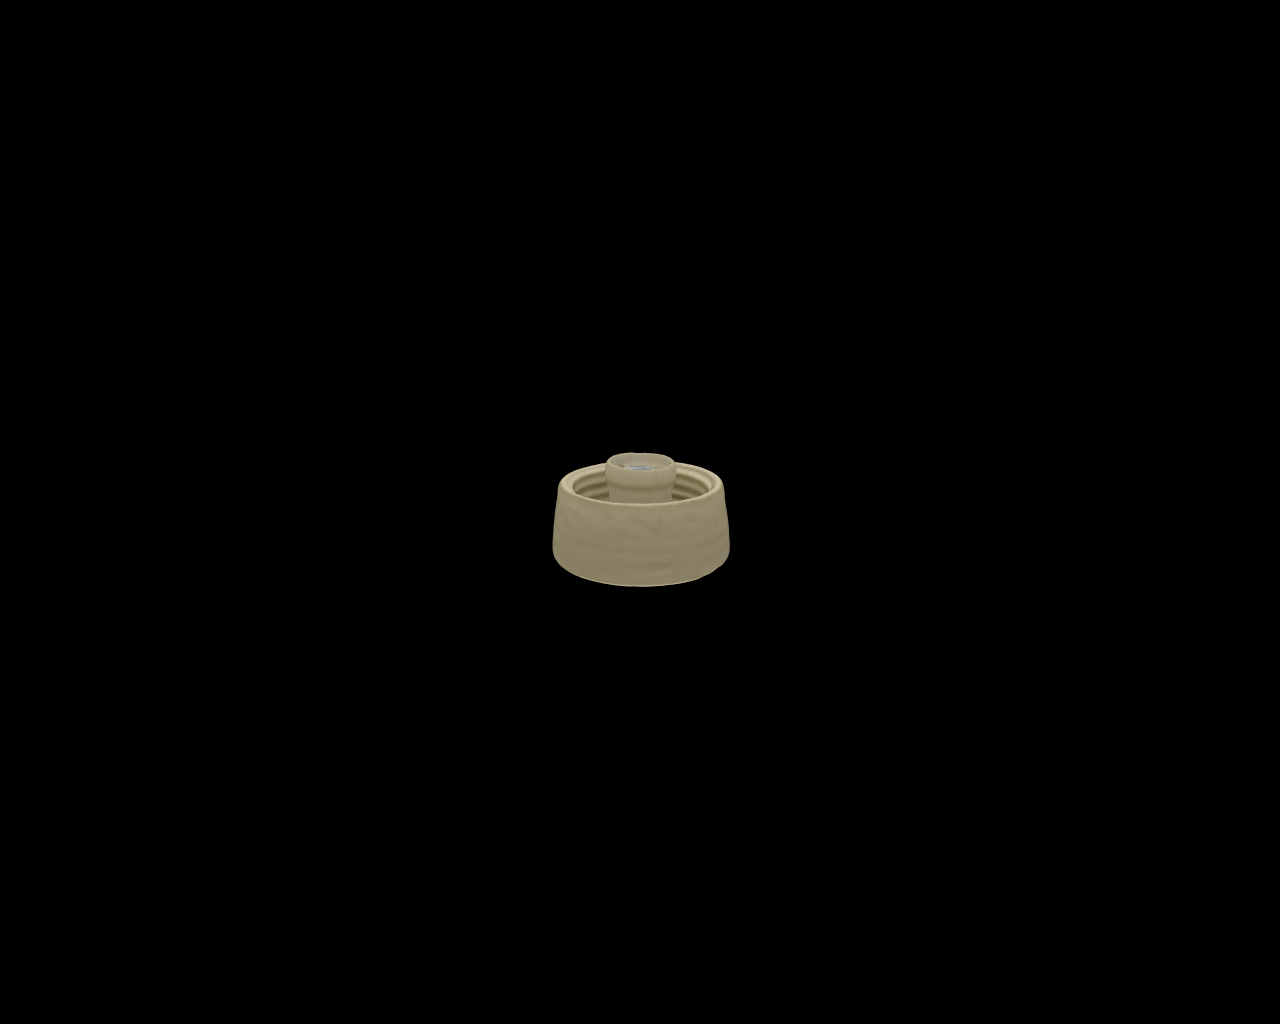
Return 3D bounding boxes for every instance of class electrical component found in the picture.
[{"bbox_3d":[0.001,-0.003,0.650,0.108,0.060,0.108,0,18,0],"label":"electrical component"}]
